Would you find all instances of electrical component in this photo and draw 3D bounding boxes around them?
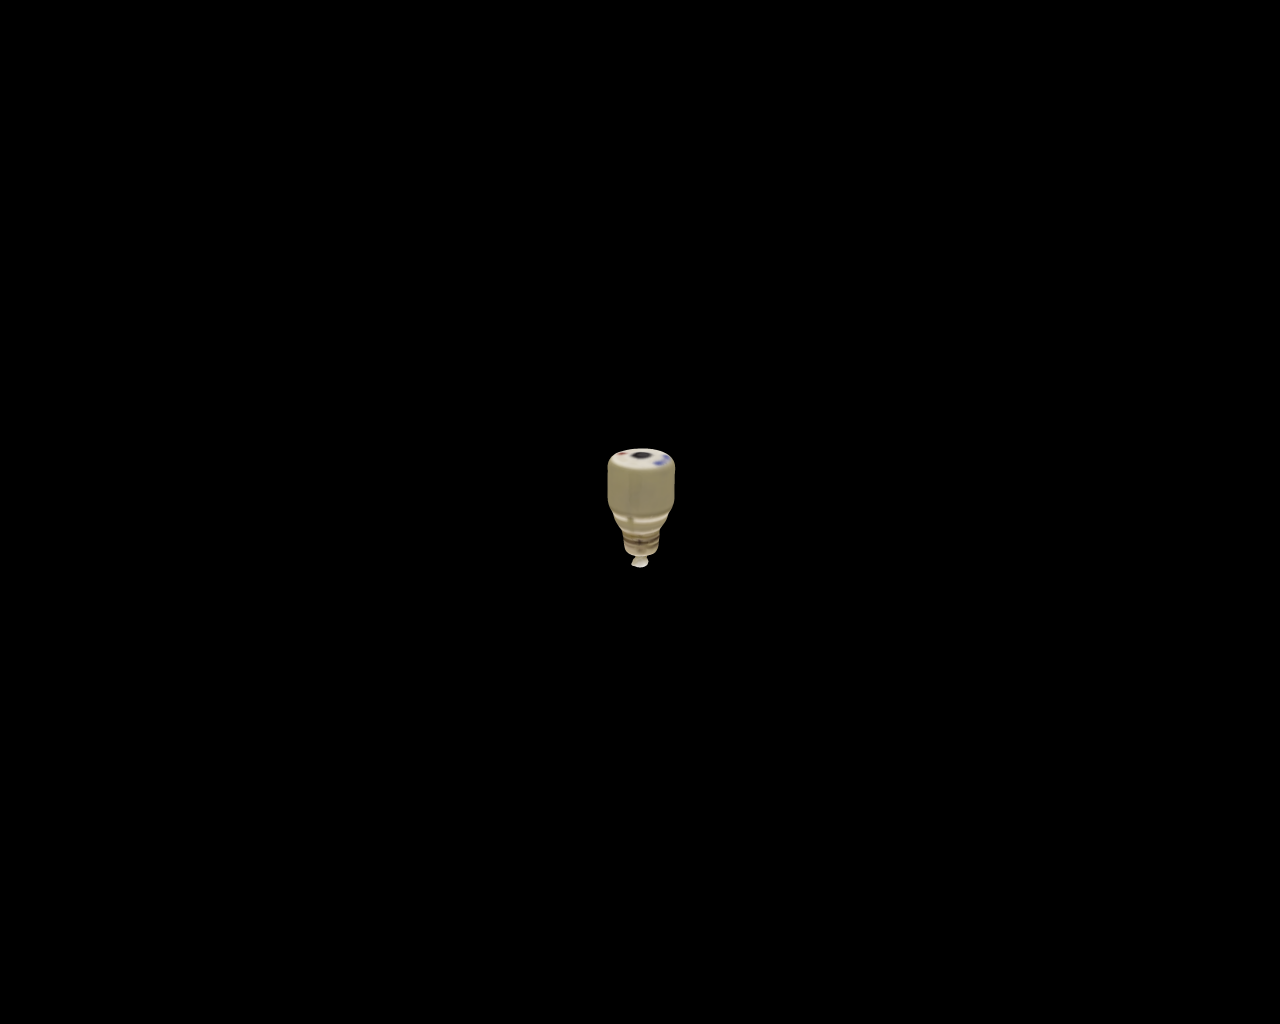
[{"bbox_3d":[0.001,-0.003,0.650,0.040,0.078,0.040,0,22,0],"label":"electrical component"}]
